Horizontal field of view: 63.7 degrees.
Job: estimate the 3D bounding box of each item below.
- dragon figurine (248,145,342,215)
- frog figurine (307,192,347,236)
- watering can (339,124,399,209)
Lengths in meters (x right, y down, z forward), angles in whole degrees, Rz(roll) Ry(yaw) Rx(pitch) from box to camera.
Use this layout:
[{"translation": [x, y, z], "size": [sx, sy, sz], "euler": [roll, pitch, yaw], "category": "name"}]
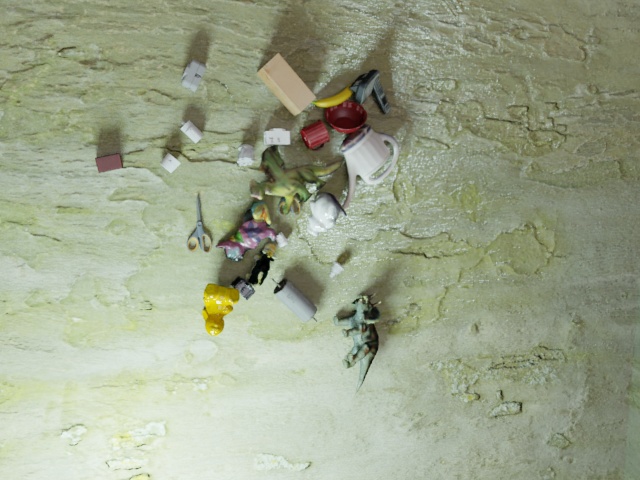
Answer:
[{"translation": [-0.108, -0.253, 1.891], "size": [0.242, 0.120, 0.418], "euler": [47, 53, -6], "category": "dragon figurine"}, {"translation": [0.006, -0.098, 1.944], "size": [0.160, 0.121, 0.139], "euler": [-37, 73, -5], "category": "frog figurine"}, {"translation": [0.158, -0.300, 1.989], "size": [0.350, 0.104, 0.222], "euler": [-44, 106, -13], "category": "watering can"}]
